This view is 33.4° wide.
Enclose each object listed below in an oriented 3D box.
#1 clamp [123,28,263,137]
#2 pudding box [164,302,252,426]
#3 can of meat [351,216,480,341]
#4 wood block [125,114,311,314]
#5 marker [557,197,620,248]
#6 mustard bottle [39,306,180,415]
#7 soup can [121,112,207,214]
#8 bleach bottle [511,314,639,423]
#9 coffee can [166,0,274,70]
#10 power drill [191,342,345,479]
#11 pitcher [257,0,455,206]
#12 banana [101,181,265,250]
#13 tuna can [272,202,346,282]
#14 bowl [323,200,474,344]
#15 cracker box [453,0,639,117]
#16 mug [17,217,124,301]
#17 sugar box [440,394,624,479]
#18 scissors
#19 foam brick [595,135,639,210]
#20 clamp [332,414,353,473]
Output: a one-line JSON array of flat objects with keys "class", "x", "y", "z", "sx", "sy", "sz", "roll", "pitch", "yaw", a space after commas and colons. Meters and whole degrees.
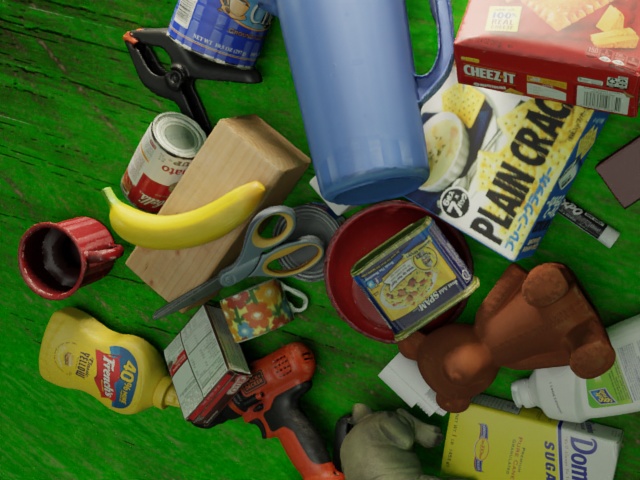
[{"class": "clamp", "x": -0.144, "y": -0.187, "z": 1.191, "sx": 0.171, "sy": 0.039, "sz": 0.120, "roll": 46, "pitch": 114, "yaw": 4}, {"class": "pudding box", "x": -0.130, "y": 0.141, "z": 1.222, "sx": 0.090, "sy": 0.039, "sz": 0.113, "roll": -48, "pitch": 44, "yaw": 22}, {"class": "can of meat", "x": 0.092, "y": 0.036, "z": 1.058, "sx": 0.102, "sy": 0.057, "sz": 0.084, "roll": -35, "pitch": 96, "yaw": 13}, {"class": "wood block", "x": -0.113, "y": -0.030, "z": 1.183, "sx": 0.090, "sy": 0.090, "sz": 0.206, "roll": 40, "pitch": 112, "yaw": 10}, {"class": "marker", "x": 0.247, "y": -0.034, "z": 1.079, "sx": 0.121, "sy": 0.020, "sz": 0.020, "roll": 36, "pitch": 111, "yaw": 12}, {"class": "mustard bottle", "x": -0.245, "y": 0.157, "z": 1.292, "sx": 0.192, "sy": 0.058, "sz": 0.096, "roll": 21, "pitch": 107, "yaw": 16}, {"class": "soup can", "x": -0.174, "y": -0.086, "z": 1.192, "sx": 0.068, "sy": 0.068, "sz": 0.102, "roll": 45, "pitch": 133, "yaw": 8}, {"class": "bleach bottle", "x": 0.310, "y": 0.119, "z": 1.063, "sx": 0.251, "sy": 0.068, "sz": 0.102, "roll": -18, "pitch": 89, "yaw": 27}, {"class": "coffee can", "x": -0.091, "y": -0.264, "z": 1.121, "sx": 0.103, "sy": 0.102, "sz": 0.140, "roll": 28, "pitch": 109, "yaw": 14}, {"class": "power drill", "x": -0.056, "y": 0.231, "z": 1.214, "sx": 0.185, "sy": 0.057, "sz": 0.188, "roll": -32, "pitch": 76, "yaw": 29}, {"class": "pitcher", "x": 0.044, "y": -0.165, "z": 1.040, "sx": 0.149, "sy": 0.144, "sz": 0.243, "roll": -25, "pitch": 72, "yaw": 54}, {"class": "banana", "x": -0.148, "y": -0.023, "z": 1.127, "sx": 0.198, "sy": 0.037, "sz": 0.069, "roll": -1, "pitch": 103, "yaw": 21}, {"class": "tuna can", "x": -0.008, "y": 0.001, "z": 1.179, "sx": 0.086, "sy": 0.033, "sz": 0.086, "roll": 4, "pitch": 102, "yaw": 21}, {"class": "bowl", "x": 0.081, "y": 0.042, "z": 1.120, "sx": 0.162, "sy": 0.055, "sz": 0.162, "roll": 2, "pitch": 105, "yaw": 6}, {"class": "cracker box", "x": 0.229, "y": -0.228, "z": 0.958, "sx": 0.164, "sy": 0.072, "sz": 0.213, "roll": 14, "pitch": 68, "yaw": 18}, {"class": "mug", "x": -0.287, "y": 0.017, "z": 1.266, "sx": 0.117, "sy": 0.081, "sz": 0.093, "roll": -6, "pitch": 98, "yaw": 23}, {"class": "sugar box", "x": 0.222, "y": 0.226, "z": 1.126, "sx": 0.176, "sy": 0.048, "sz": 0.093, "roll": 12, "pitch": 106, "yaw": 21}, {"class": "scissors", "x": -0.096, "y": 0.022, "z": 1.139, "sx": 0.201, "sy": 0.016, "sz": 0.096, "roll": -16, "pitch": 123, "yaw": 0}, {"class": "foam brick", "x": 0.312, "y": -0.073, "z": 1.026, "sx": 0.078, "sy": 0.053, "sz": 0.051, "roll": -36, "pitch": 87, "yaw": 24}, {"class": "clamp", "x": 0.027, "y": 0.312, "z": 1.226, "sx": 0.210, "sy": 0.036, "sz": 0.164, "roll": -45, "pitch": 80, "yaw": 20}]
